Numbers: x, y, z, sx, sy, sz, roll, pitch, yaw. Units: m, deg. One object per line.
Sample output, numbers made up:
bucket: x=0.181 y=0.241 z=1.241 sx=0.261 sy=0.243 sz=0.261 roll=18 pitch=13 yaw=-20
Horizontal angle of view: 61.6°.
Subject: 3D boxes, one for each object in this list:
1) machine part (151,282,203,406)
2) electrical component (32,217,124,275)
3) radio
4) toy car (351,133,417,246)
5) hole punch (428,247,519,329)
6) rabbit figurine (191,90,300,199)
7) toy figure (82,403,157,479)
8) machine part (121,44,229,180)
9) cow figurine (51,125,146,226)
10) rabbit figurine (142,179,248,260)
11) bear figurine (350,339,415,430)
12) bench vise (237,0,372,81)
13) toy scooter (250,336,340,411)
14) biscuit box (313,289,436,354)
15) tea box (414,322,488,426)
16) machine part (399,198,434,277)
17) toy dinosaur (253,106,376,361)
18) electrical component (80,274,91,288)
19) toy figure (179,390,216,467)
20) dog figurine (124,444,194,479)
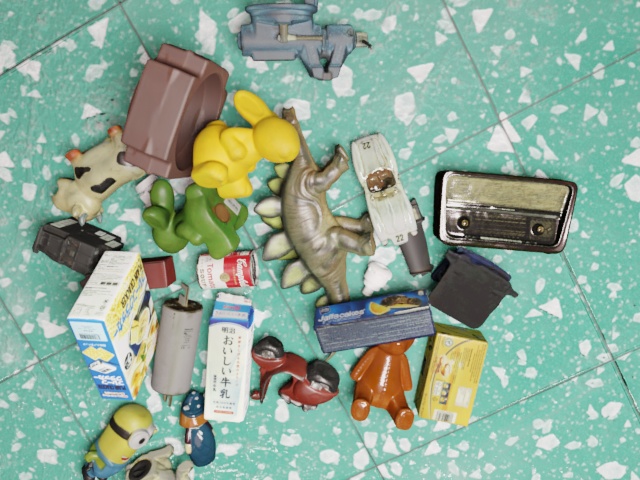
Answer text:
machine part: x=-0.271 y=0.200 z=1.016 sx=0.079 sy=0.079 sz=0.243 roll=13 pitch=100 yaw=1
electrical component: x=-0.426 y=0.013 z=0.974 sx=0.134 sy=0.115 sz=0.058 roll=24 pitch=102 yaw=0
radio: x=0.317 y=-0.050 z=0.945 sx=0.230 sy=0.073 sz=0.131 roll=5 pitch=100 yaw=3
toy car: x=0.111 y=-0.088 z=0.942 sx=0.074 sy=0.056 sz=0.201 roll=-18 pitch=82 yaw=6
hole punch: x=0.263 y=0.074 z=0.949 sx=0.142 sy=0.092 sz=0.115 roll=32 pitch=118 yaw=2
rabbit figurine: x=-0.108 y=-0.155 z=0.878 sx=0.173 sy=0.121 sz=0.162 roll=-9 pitch=64 yaw=27
toy figure: x=-0.402 y=0.402 z=1.057 sx=0.089 sy=0.082 sz=0.180 roll=44 pitch=102 yaw=-6
machine part: x=-0.234 y=-0.206 z=0.882 sx=0.087 sy=0.201 sz=0.201 roll=21 pitch=101 yaw=1
cow figurine: x=-0.397 y=-0.109 z=0.967 sx=0.195 sy=0.085 sz=0.127 roll=-27 pitch=89 yaw=11
rabbit figurine: x=-0.239 y=-0.025 z=0.946 sx=0.170 sy=0.121 sz=0.159 roll=-23 pitch=135 yaw=29
bear figurine: x=0.130 y=0.221 z=0.977 sx=0.120 sy=0.132 sz=0.195 roll=15 pitch=106 yaw=-4
bench vise: x=-0.026 y=-0.386 z=0.883 sx=0.224 sy=0.129 sz=0.240 roll=0 pitch=107 yaw=4
toy scooter: x=-0.061 y=0.271 z=1.020 sx=0.184 sy=0.075 sz=0.135 roll=29 pitch=109 yaw=-5
biscuit box: x=0.092 y=0.140 z=0.926 sx=0.203 sy=0.059 sz=0.062 roll=-11 pitch=117 yaw=11
tea box: x=0.242 y=0.248 z=1.003 sx=0.098 sy=0.068 sz=0.169 roll=12 pitch=99 yaw=0
machine part: x=0.166 y=0.001 z=0.981 sx=0.084 sy=0.039 sz=0.138 roll=-23 pitch=96 yaw=-2
toy dinosaur: x=-0.002 y=-0.003 z=0.961 sx=0.199 sy=0.105 sz=0.470 roll=-16 pitch=101 yaw=13
electrical component: x=-0.430 y=0.092 z=1.034 sx=0.094 sy=0.021 sz=0.063 roll=-29 pitch=97 yaw=8
toy figure: x=-0.242 y=0.364 z=1.050 sx=0.058 sy=0.064 sz=0.154 roll=-7 pitch=100 yaw=14
dog figurine: x=-0.293 y=0.521 z=1.074 sx=0.173 sy=0.121 sz=0.190 roll=14 pitch=133 yaw=42
